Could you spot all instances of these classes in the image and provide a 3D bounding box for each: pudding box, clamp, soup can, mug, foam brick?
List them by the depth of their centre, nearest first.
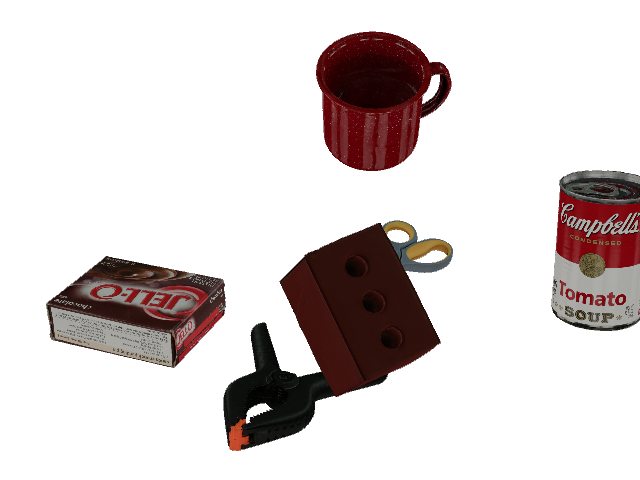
[{"bbox_3d":[0.021,0.040,0.603,0.052,0.078,0.051,-23,-9,-25],"label":"foam brick"},{"bbox_3d":[0.206,0.007,0.783,0.068,0.102,0.068,-1,21,0],"label":"soup can"},{"bbox_3d":[-0.144,0.055,0.843,0.114,0.039,0.090,8,25,19],"label":"pudding box"},{"bbox_3d":[0.054,-0.116,0.891,0.117,0.093,0.081,-19,-34,-13],"label":"mug"},{"bbox_3d":[-0.029,0.156,1.109,0.165,0.036,0.209,12,26,15],"label":"clamp"}]

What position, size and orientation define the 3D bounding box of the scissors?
[{"bbox_3d":[0.062,0.019,1.197,0.201,0.016,0.096,-12,42,-35],"label":"scissors"}]
